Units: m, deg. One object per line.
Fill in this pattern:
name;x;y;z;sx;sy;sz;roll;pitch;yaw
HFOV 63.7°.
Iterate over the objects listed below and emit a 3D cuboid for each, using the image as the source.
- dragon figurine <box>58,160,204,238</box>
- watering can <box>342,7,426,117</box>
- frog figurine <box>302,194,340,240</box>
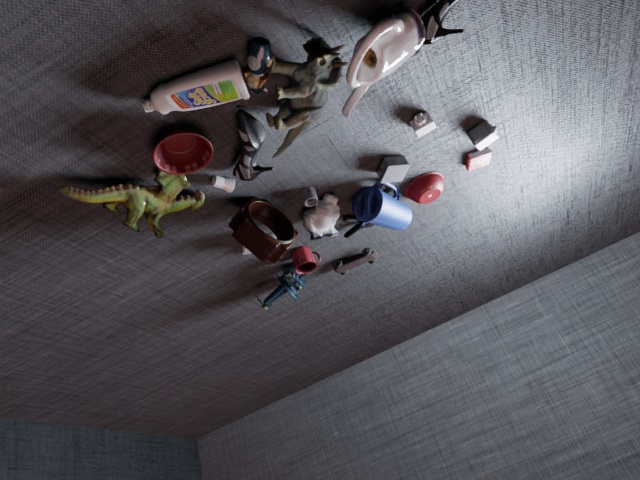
dragon figurine;-0.494;-0.146;1.476;0.241;0.124;0.406;-49;144;10
watering can;0.149;-0.456;1.316;0.226;0.104;0.343;-38;171;-15
frog figurine;0.006;-0.093;1.849;0.137;0.124;0.157;-2;108;-13
